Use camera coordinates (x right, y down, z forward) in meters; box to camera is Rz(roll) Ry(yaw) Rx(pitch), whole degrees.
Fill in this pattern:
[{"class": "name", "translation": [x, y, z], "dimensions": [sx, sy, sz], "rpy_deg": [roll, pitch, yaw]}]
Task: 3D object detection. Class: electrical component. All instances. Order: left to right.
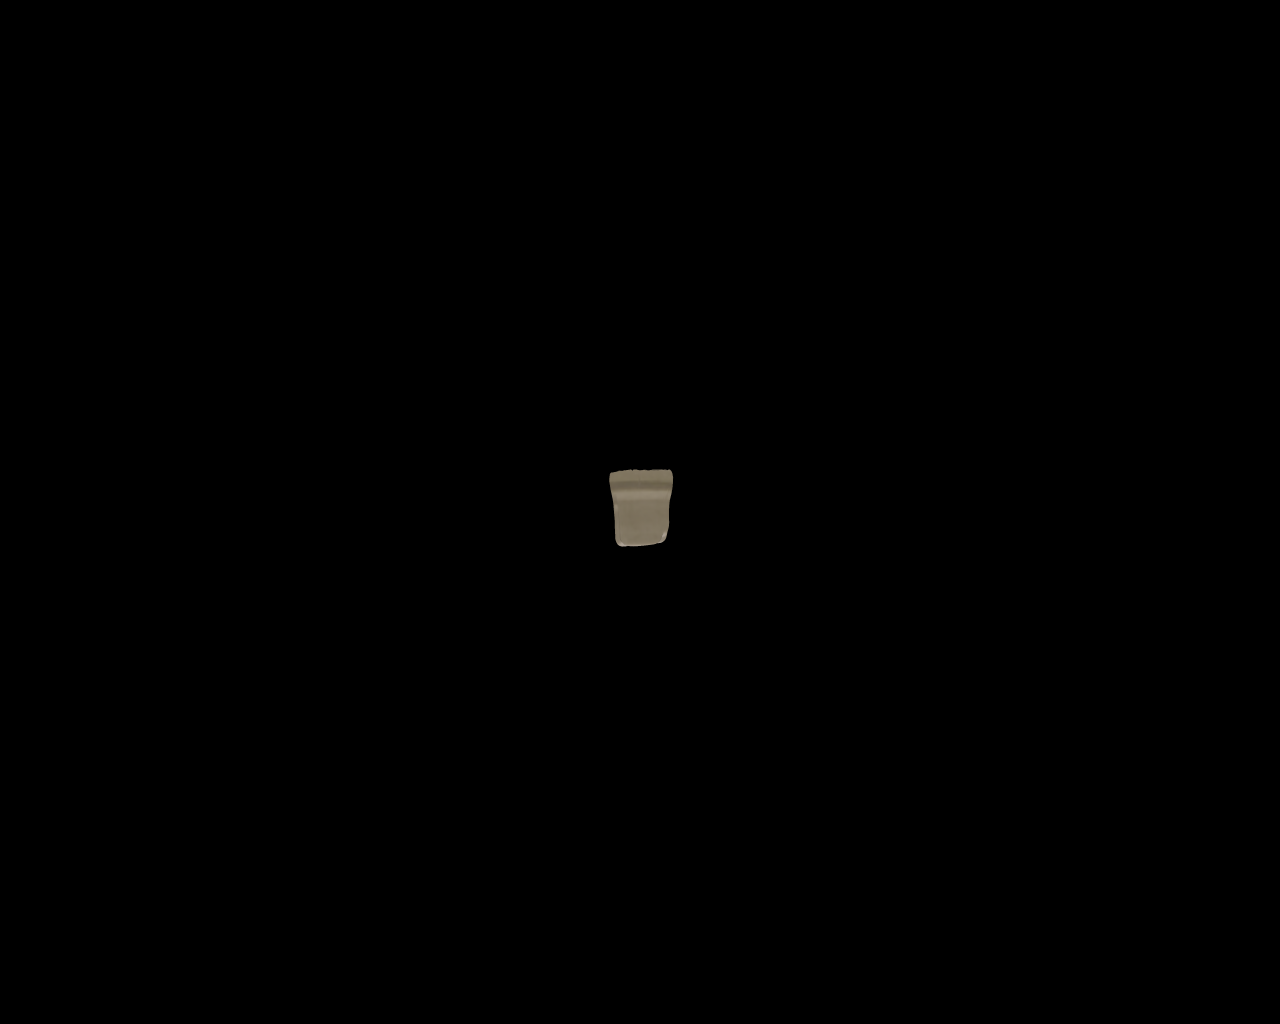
[{"class": "electrical component", "translation": [0.001, -0.003, 0.650], "dimensions": [0.040, 0.046, 0.040], "rpy_deg": [0, -2, 0]}]
